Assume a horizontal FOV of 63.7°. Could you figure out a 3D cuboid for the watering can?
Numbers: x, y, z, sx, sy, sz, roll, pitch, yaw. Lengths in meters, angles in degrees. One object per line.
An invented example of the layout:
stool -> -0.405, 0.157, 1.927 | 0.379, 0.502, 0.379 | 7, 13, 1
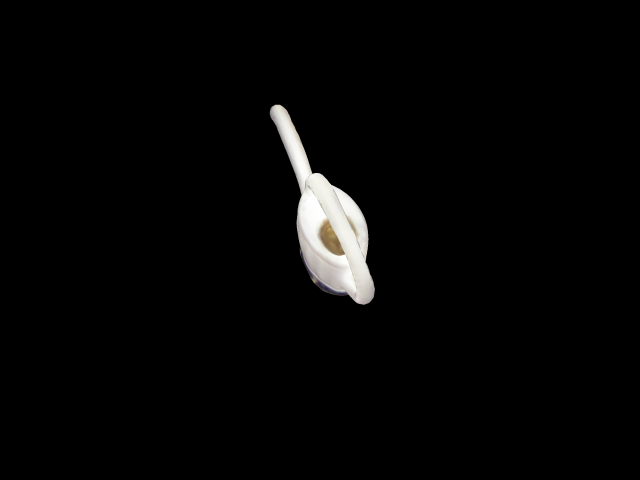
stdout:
watering can -> 0.003, -0.043, 0.850 | 0.104, 0.353, 0.220 | -22, -24, -9
